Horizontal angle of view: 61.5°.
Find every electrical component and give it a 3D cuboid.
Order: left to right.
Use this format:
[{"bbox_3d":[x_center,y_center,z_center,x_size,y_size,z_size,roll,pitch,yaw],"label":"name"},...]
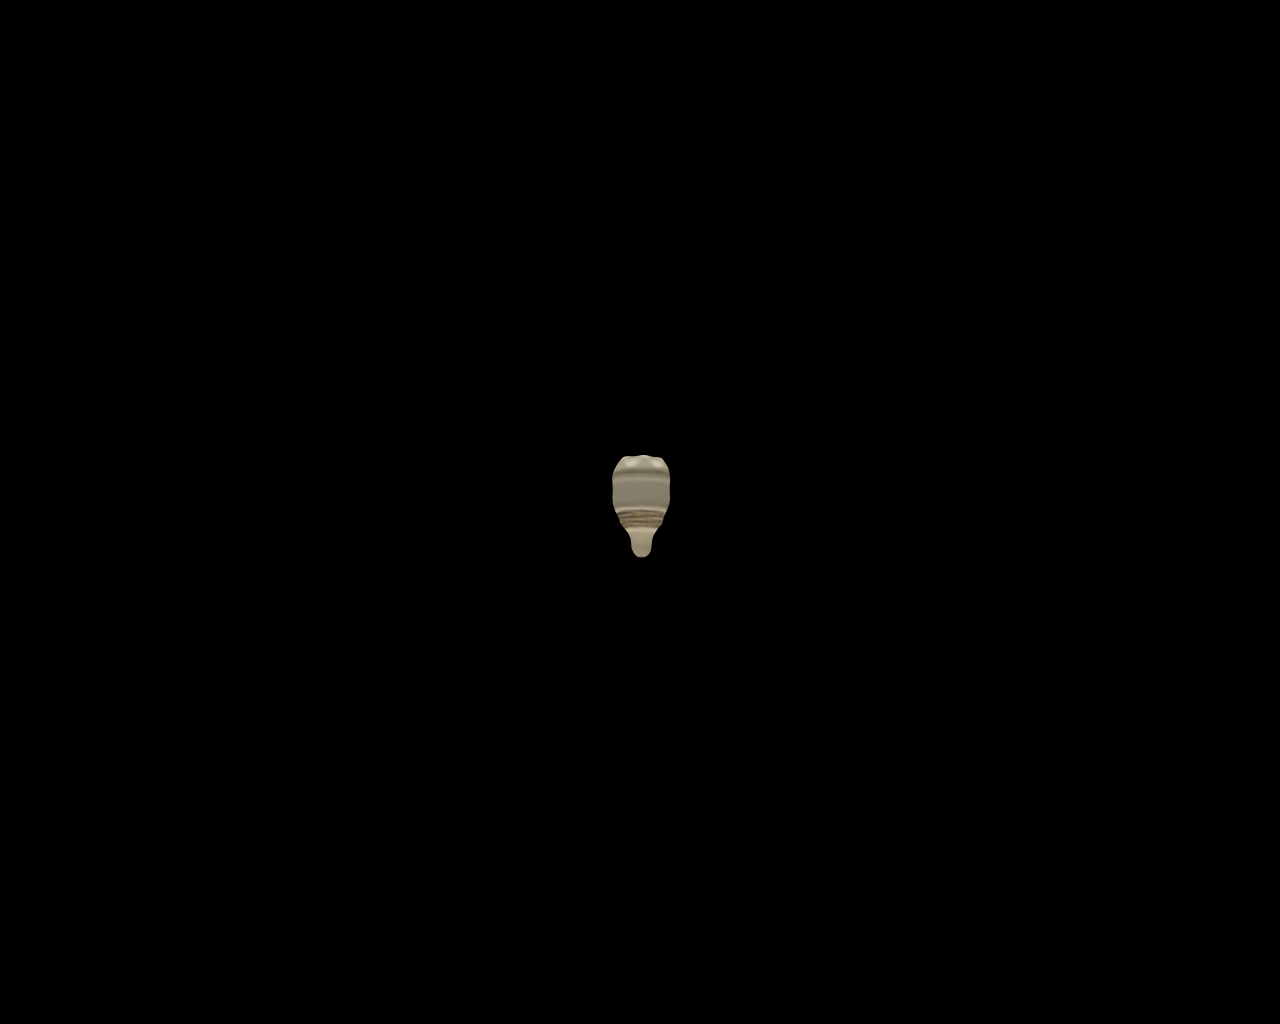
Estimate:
[{"bbox_3d":[0.001,-0.003,0.650,0.035,0.061,0.035,0,-7,0],"label":"electrical component"}]
